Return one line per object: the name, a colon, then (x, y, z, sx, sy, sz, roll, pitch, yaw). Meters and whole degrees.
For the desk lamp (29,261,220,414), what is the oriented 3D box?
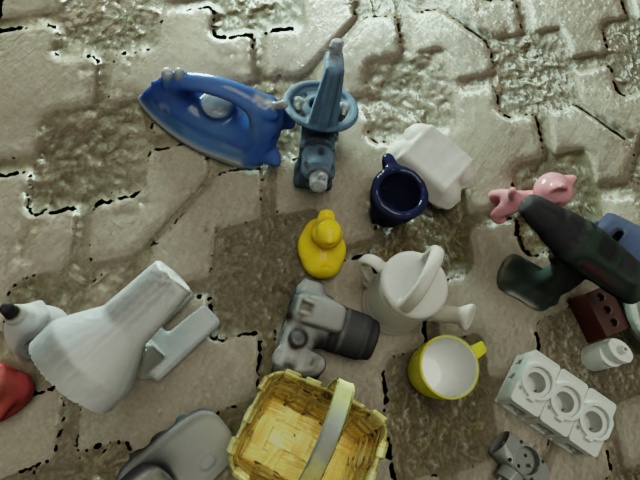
desk lamp: (-0.232, 0.114, 0.715, 0.118, 0.213, 0.203, 43, 67, 7)

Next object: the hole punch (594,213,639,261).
hole punch: (0.496, 0.011, 0.971, 0.101, 0.091, 0.109, 45, 68, 7)

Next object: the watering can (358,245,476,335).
watering can: (0.138, 0.070, 0.819, 0.173, 0.194, 0.101, 12, 67, -7)

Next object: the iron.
iron: (-0.167, -0.212, 0.894, 0.258, 0.141, 0.119, 18, 67, -4)

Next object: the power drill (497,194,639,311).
power drill: (0.361, 0.033, 0.871, 0.229, 0.208, 0.076, 28, 66, 0)

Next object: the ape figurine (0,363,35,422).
ape figurine: (-0.406, 0.189, 0.717, 0.076, 0.092, 0.078, 2, 69, -11)

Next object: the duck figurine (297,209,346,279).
duck figurine: (0.008, 0.003, 0.877, 0.077, 0.086, 0.104, 3, 69, -10)

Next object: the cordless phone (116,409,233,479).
cordless phone: (-0.172, 0.267, 0.684, 0.148, 0.185, 0.094, -40, 81, -22)

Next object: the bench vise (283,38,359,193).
bench vise: (0.016, -0.184, 0.878, 0.122, 0.219, 0.207, -12, 72, -15)

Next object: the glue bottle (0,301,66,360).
glue bottle: (-0.363, 0.104, 0.714, 0.078, 0.173, 0.037, -31, 78, -20)

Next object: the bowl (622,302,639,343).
bowl: (0.568, 0.123, 0.952, 0.167, 0.074, 0.167, 4, 69, -10)

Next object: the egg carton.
egg carton: (0.189, -0.125, 0.972, 0.150, 0.069, 0.107, 41, 67, 6)

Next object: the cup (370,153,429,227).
cup: (0.112, -0.071, 0.922, 0.092, 0.095, 0.117, -11, 72, -15)

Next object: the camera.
camera: (0.012, 0.138, 0.818, 0.137, 0.100, 0.143, 19, 67, -4)

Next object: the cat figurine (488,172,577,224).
cat figurine: (0.364, -0.076, 0.963, 0.128, 0.117, 0.067, -1, 69, -12)
